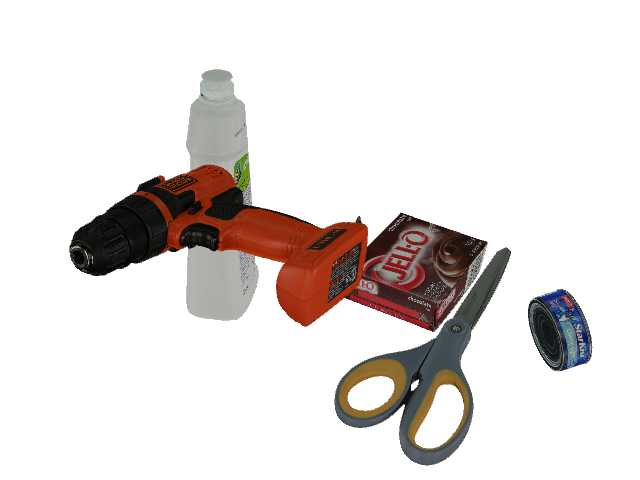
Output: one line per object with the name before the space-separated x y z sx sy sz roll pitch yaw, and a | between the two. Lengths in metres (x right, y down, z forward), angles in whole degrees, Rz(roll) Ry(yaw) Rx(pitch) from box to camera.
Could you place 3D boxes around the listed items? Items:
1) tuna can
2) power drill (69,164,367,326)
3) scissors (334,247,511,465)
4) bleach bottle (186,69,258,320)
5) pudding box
tuna can | 0.259 0.098 1.162 0.033 0.086 0.086 -17 3 -10
power drill | -0.072 0.002 0.819 0.188 0.057 0.184 21 31 23
scissors | 0.070 0.065 0.710 0.096 0.016 0.201 6 40 12
bleach bottle | -0.097 -0.049 1.041 0.068 0.251 0.102 6 33 5
pudding box | 0.085 0.026 0.951 0.090 0.039 0.113 21 35 22
